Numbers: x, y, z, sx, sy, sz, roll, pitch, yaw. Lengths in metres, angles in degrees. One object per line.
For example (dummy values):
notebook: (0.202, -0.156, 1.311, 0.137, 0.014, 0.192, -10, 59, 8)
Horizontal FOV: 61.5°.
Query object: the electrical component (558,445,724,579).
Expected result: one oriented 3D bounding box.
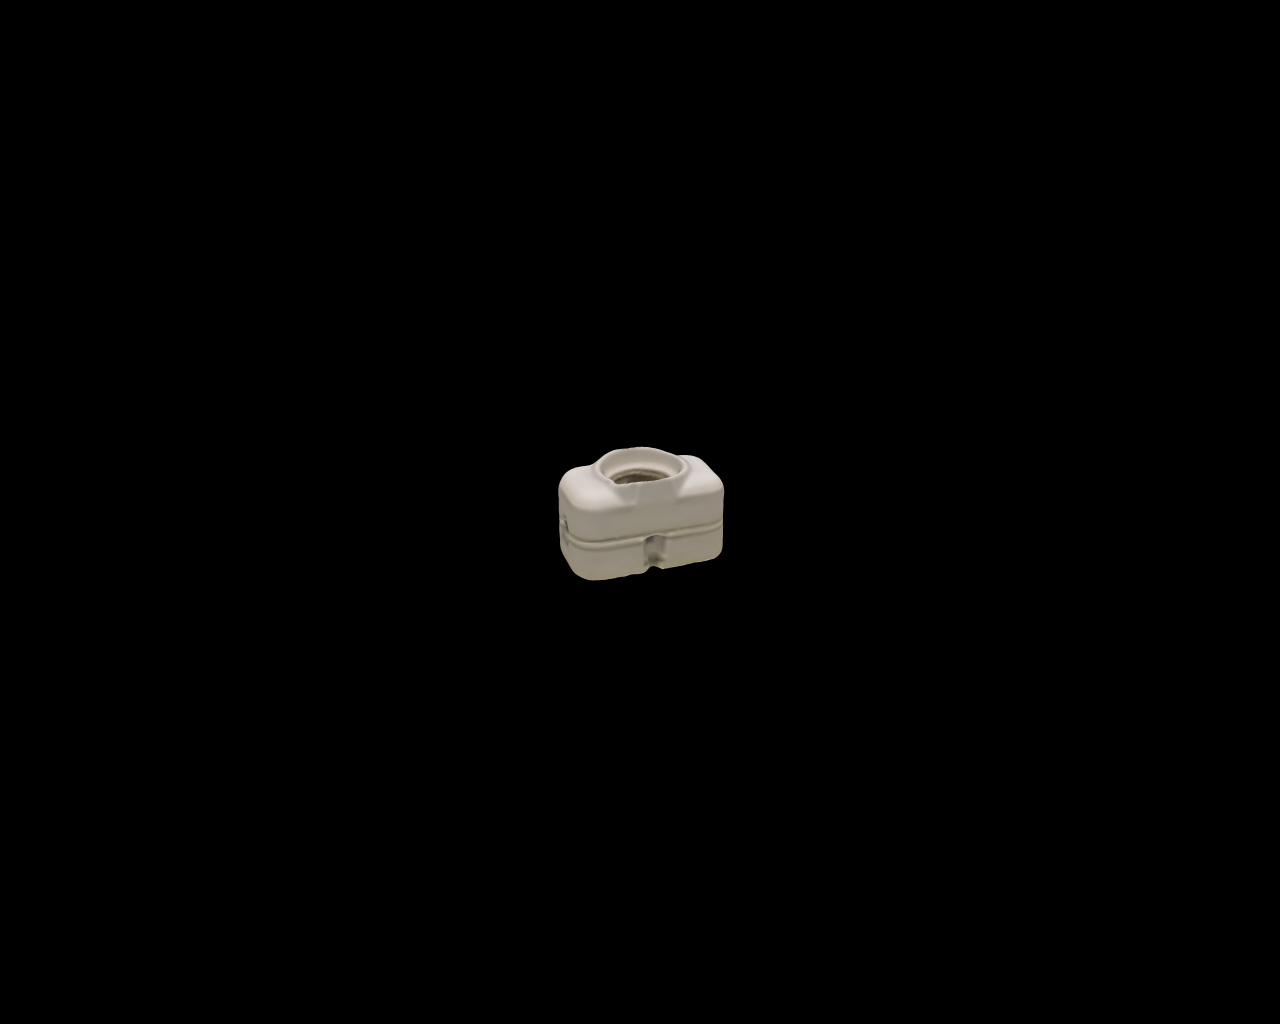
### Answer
electrical component: (0.001, -0.003, 0.650, 0.095, 0.059, 0.054, -8, 28, -16)
